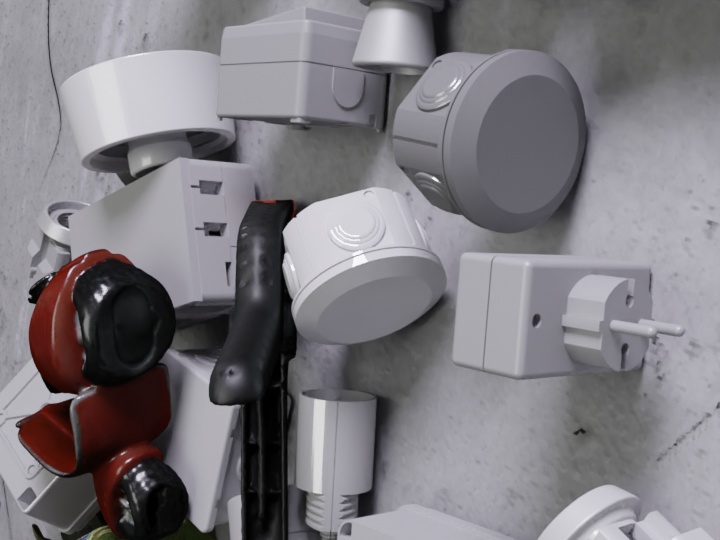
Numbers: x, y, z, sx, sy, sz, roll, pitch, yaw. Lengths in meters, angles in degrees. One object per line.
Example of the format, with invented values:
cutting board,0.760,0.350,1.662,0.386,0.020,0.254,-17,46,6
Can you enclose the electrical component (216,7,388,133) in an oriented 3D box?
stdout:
electrical component,-0.037,-0.112,0.608,0.096,0.062,0.061,10,97,48

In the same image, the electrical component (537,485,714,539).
electrical component,0.107,0.127,0.444,0.057,0.058,0.078,46,122,36

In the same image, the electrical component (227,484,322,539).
electrical component,-0.049,0.153,0.625,0.055,0.055,0.047,-32,62,44

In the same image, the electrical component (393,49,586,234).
electrical component,0.059,-0.060,0.486,0.051,0.080,0.080,21,105,52

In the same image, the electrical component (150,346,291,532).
electrical component,-0.092,0.103,0.678,0.100,0.048,0.099,28,110,45

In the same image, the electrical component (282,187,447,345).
electrical component,0.000,0.000,0.552,0.080,0.080,0.051,-47,51,38

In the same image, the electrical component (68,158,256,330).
electrical component,-0.127,-0.009,0.709,0.150,0.062,0.089,-17,77,47

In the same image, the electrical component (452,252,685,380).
electrical component,0.094,0.020,0.440,0.076,0.083,0.047,9,96,49

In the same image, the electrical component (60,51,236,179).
electrical component,-0.131,-0.092,0.685,0.108,0.108,0.060,-18,82,47

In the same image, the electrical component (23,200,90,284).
electrical component,-0.220,-0.017,0.820,0.078,0.058,0.057,45,124,40

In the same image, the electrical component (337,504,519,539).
electrical component,0.044,0.164,0.515,0.113,0.057,0.078,7,95,49

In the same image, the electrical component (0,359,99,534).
electrical component,-0.206,0.110,0.769,0.108,0.056,0.109,-48,49,-2

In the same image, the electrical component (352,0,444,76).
electrical component,0.021,-0.131,0.556,0.045,0.045,0.055,12,98,48

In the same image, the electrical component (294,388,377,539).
electrical component,-0.014,0.109,0.593,0.043,0.043,0.081,6,94,49
